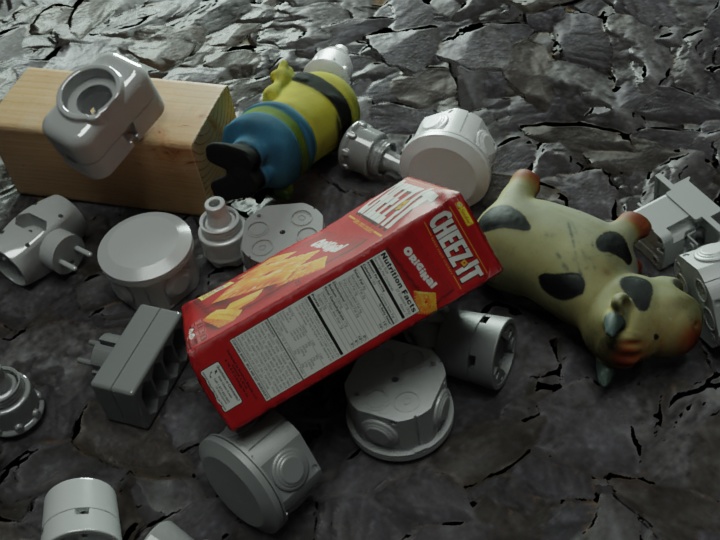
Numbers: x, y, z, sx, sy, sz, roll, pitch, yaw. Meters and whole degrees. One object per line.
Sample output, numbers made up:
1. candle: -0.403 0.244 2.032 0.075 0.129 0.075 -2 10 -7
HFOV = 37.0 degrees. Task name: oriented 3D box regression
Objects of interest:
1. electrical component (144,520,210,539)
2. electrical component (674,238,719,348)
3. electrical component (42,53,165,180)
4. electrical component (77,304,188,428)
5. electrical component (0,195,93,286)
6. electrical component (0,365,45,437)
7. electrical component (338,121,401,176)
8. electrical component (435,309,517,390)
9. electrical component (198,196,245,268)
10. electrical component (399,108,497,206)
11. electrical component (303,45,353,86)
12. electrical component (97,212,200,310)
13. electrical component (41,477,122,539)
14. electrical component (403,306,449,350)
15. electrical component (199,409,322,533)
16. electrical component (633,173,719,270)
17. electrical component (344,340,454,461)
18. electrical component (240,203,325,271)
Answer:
1. electrical component: -0.116 0.199 0.719 0.055 0.045 0.045 18 53 23
2. electrical component: 0.274 0.016 0.804 0.051 0.080 0.080 -18 47 -1
3. electrical component: -0.218 -0.133 0.908 0.054 0.059 0.095 28 71 24
4. electrical component: -0.186 0.071 0.846 0.076 0.047 0.083 11 50 18
5. electrical component: -0.270 -0.020 0.946 0.079 0.043 0.077 23 55 27
6. electrical component: -0.275 0.095 0.828 0.048 0.062 0.048 -4 47 5
7. electrical component: 0.014 -0.105 0.981 0.062 0.048 0.048 26 56 20
8. electrical component: 0.087 0.058 0.811 0.047 0.055 0.055 12 51 24
9. electrical component: -0.118 -0.035 0.923 0.043 0.062 0.043 -5 47 5
10. electrical component: 0.079 -0.097 0.939 0.080 0.080 0.051 9 44 17
11. electrical component: -0.027 -0.203 1.077 0.048 0.048 0.062 6 42 14
12. electrical component: -0.178 -0.007 0.914 0.080 0.051 0.080 -4 47 5
13. electrical component: -0.193 0.177 0.745 0.055 0.055 0.047 -14 43 -4
14. electrical component: 0.050 0.040 0.841 0.048 0.048 0.062 -10 53 0
15. electrical component: -0.070 0.138 0.746 0.080 0.080 0.051 31 53 31
16. electrical component: 0.258 -0.036 0.879 0.064 0.042 0.081 -28 48 -11
17. electrical component: 0.028 0.095 0.788 0.080 0.051 0.080 -5 47 5
18. electrical component: -0.061 -0.014 0.903 0.080 0.051 0.080 -4 47 5
